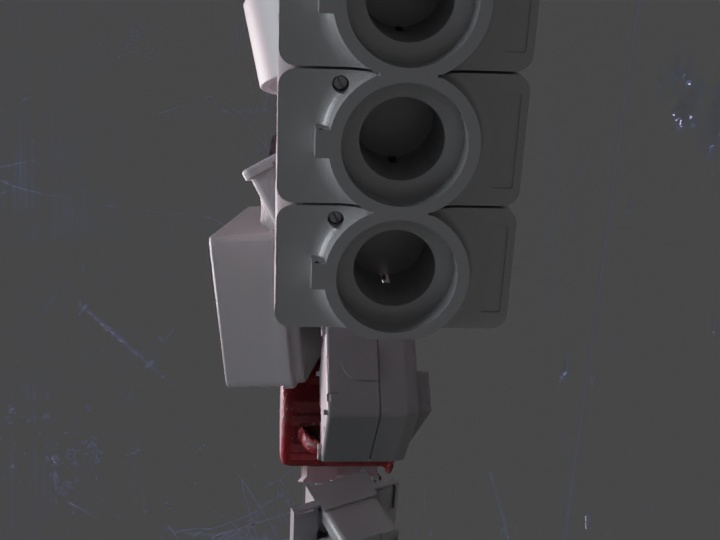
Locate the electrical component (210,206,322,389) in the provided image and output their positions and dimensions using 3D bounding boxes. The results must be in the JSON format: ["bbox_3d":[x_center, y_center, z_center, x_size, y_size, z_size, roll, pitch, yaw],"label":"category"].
[{"bbox_3d":[-0.060,0.015,0.754,0.108,0.056,0.108,-59,-35,-73],"label":"electrical component"}]

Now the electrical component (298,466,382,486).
[{"bbox_3d":[-0.018,0.155,0.902,0.121,0.063,0.078,114,156,-78],"label":"electrical component"}]

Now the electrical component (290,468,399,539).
[{"bbox_3d":[-0.007,0.209,0.751,0.063,0.079,0.121,-130,36,-48],"label":"electrical component"}]

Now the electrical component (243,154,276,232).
[{"bbox_3d":[-0.012,-0.056,0.627,0.048,0.100,0.099,63,-174,-3],"label":"electrical component"}]

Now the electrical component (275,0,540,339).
[{"bbox_3d":[0.014,-0.055,0.406,0.061,0.089,0.150,-101,13,-67],"label":"electrical component"}]

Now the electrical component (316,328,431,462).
[{"bbox_3d":[0.006,0.075,0.642,0.096,0.061,0.061,99,170,-61],"label":"electrical component"}]

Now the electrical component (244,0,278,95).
[{"bbox_3d":[-0.010,-0.126,0.615,0.108,0.108,0.060,175,90,-85],"label":"electrical component"}]
